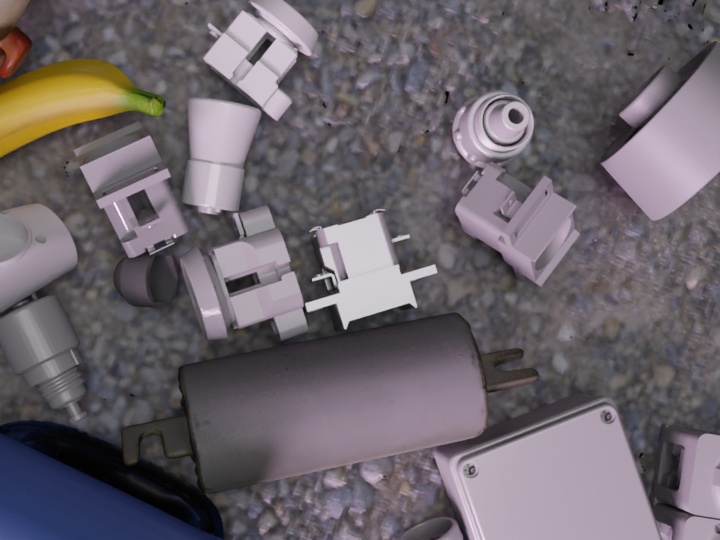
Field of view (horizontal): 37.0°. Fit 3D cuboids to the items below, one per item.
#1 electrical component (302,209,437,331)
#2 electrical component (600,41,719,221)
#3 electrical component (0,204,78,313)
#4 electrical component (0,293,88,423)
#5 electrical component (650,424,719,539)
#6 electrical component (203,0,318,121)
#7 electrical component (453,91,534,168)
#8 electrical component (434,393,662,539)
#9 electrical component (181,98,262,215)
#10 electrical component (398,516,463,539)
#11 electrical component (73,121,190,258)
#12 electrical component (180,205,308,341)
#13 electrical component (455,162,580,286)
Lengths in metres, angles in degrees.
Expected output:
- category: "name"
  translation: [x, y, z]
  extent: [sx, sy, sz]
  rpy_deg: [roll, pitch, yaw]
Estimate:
- category: "electrical component"
  translation: [0.000, 0.000, 0.648]
  extent: [0.081, 0.042, 0.063]
  rpy_deg: [-17, 87, -11]
- category: "electrical component"
  translation: [0.194, -0.090, 0.654]
  extent: [0.060, 0.108, 0.108]
  rpy_deg: [42, 82, 0]
- category: "electrical component"
  translation: [-0.215, -0.010, 0.605]
  extent: [0.079, 0.044, 0.077]
  rpy_deg: [33, 50, 26]
- category: "electrical component"
  translation: [-0.179, 0.050, 0.616]
  extent: [0.040, 0.040, 0.078]
  rpy_deg: [-27, 93, -10]
- category: "electrical component"
  translation: [0.231, 0.179, 0.670]
  extent: [0.089, 0.062, 0.150]
  rpy_deg: [11, 86, -9]
- category: "electrical component"
  translation: [-0.058, -0.132, 0.642]
  extent: [0.066, 0.048, 0.055]
  rpy_deg: [39, 90, -6]
- category: "electrical component"
  translation: [0.086, -0.088, 0.655]
  extent: [0.048, 0.062, 0.048]
  rpy_deg: [0, 88, -10]
- category: "electrical component"
  translation: [0.115, 0.143, 0.655]
  extent: [0.109, 0.056, 0.108]
  rpy_deg: [-19, 91, -10]
- category: "electrical component"
  translation: [-0.085, -0.066, 0.637]
  extent: [0.044, 0.044, 0.065]
  rpy_deg: [9, 91, -9]
- category: "electrical component"
  translation: [0.048, 0.179, 0.651]
  extent: [0.040, 0.040, 0.046]
  rpy_deg: [-24, 97, -10]
- category: "electrical component"
  translation: [-0.129, -0.045, 0.614]
  extent: [0.042, 0.081, 0.063]
  rpy_deg: [-25, 114, -10]
- category: "electrical component"
  translation: [-0.070, 0.008, 0.628]
  extent: [0.057, 0.058, 0.078]
  rpy_deg: [-18, 91, -13]
- category: "electrical component"
  translation: [0.094, -0.029, 0.650]
  extent: [0.064, 0.081, 0.042]
  rpy_deg: [34, 81, 22]
